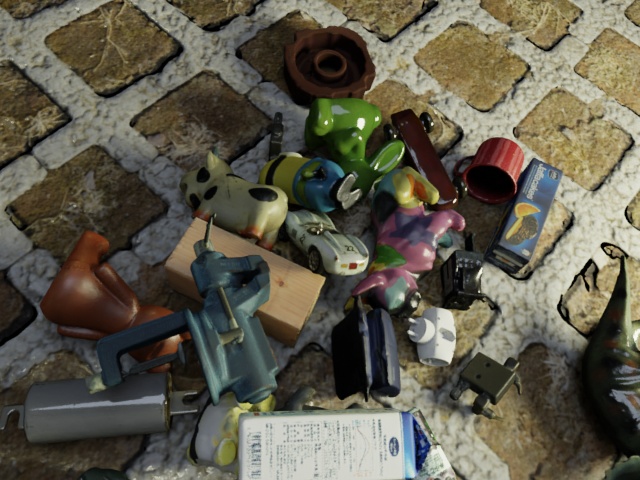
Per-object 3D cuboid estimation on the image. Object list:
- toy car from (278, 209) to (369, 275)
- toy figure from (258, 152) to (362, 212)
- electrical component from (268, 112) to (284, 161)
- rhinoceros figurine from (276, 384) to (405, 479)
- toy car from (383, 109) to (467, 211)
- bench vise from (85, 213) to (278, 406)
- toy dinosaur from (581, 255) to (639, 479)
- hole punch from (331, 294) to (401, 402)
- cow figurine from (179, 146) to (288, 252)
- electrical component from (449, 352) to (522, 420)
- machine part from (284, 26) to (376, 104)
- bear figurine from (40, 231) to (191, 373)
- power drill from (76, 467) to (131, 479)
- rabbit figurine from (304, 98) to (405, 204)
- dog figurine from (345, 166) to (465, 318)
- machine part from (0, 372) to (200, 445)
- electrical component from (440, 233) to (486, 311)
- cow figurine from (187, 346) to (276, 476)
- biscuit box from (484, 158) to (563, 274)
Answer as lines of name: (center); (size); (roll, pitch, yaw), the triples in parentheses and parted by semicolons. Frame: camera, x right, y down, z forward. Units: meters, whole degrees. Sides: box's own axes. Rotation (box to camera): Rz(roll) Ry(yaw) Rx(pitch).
toy car: (-0.002, -0.002, 0.798); (0.073, 0.056, 0.202); (-1, 24, -28)
toy figure: (-0.023, -0.089, 0.836); (0.089, 0.082, 0.180); (-27, 34, -33)
electrical component: (-0.075, -0.165, 0.912); (0.021, 0.063, 0.094); (6, 64, -5)
rhinoceros figurine: (0.024, 0.269, 0.705); (0.190, 0.073, 0.112); (26, 62, 6)
toy car: (0.180, -0.138, 0.941); (0.089, 0.053, 0.202); (-21, 72, -6)
bench vise: (-0.163, 0.108, 0.648); (0.241, 0.129, 0.223); (-18, 78, -16)
toy dinosaur: (0.452, 0.221, 0.770); (0.192, 0.131, 0.405); (-9, 59, -13)
hole punch: (0.076, 0.160, 0.748); (0.092, 0.115, 0.142); (6, 63, -14)
cow figurine: (-0.137, -0.068, 0.826); (0.195, 0.085, 0.127); (17, 67, 26)
electrical component: (0.248, 0.211, 0.783); (0.078, 0.045, 0.102); (22, 56, 36)
machine part: (0.015, -0.320, 1.007); (0.179, 0.056, 0.179); (3, 64, -6)
bear figurine: (-0.270, 0.093, 0.742); (0.196, 0.120, 0.132); (28, 16, -22)
power drill: (-0.222, 0.387, 0.609); (0.232, 0.086, 0.207); (30, 67, 9)
rabbit figurine: (0.053, -0.140, 0.910); (0.159, 0.121, 0.170); (-3, 82, -17)
dog figurine: (0.107, 0.013, 0.826); (0.219, 0.108, 0.191); (-39, 78, -21)
machine part: (-0.278, 0.213, 0.689); (0.243, 0.079, 0.079); (-3, 64, -8)
electrical component: (0.223, 0.045, 0.844); (0.048, 0.074, 0.119); (6, 67, -6)
cow figurine: (-0.115, 0.217, 0.712); (0.068, 0.098, 0.167); (42, 52, -37)
biscuit box: (0.348, -0.044, 0.912); (0.063, 0.059, 0.202); (28, 63, 6)
